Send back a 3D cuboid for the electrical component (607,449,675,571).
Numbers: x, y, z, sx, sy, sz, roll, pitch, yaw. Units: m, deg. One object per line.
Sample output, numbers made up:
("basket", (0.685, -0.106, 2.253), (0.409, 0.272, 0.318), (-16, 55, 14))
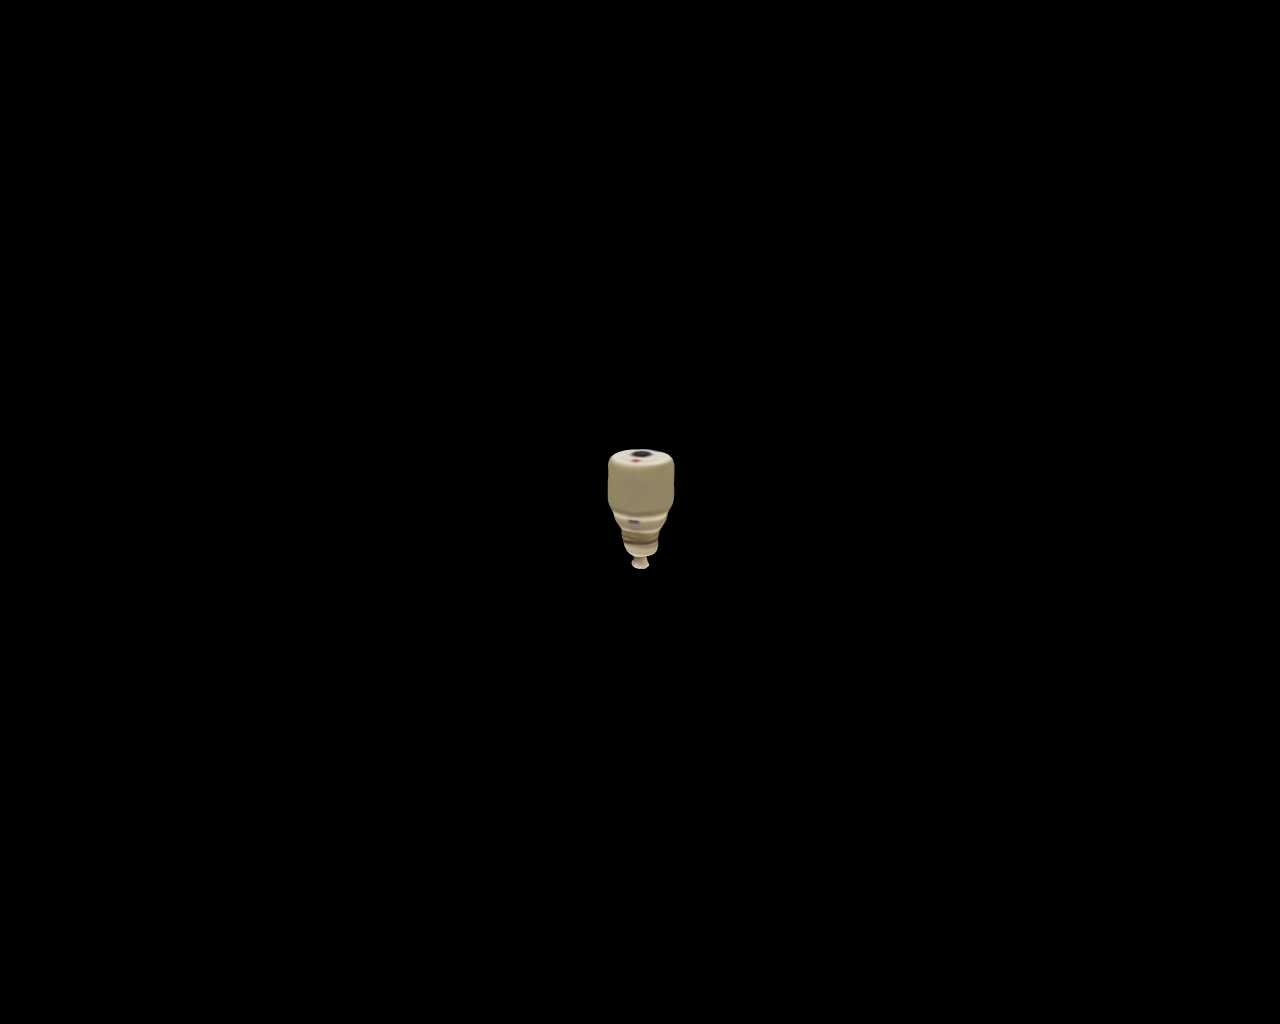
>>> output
("electrical component", (0.001, -0.003, 0.650), (0.040, 0.078, 0.040), (0, 19, 0))
